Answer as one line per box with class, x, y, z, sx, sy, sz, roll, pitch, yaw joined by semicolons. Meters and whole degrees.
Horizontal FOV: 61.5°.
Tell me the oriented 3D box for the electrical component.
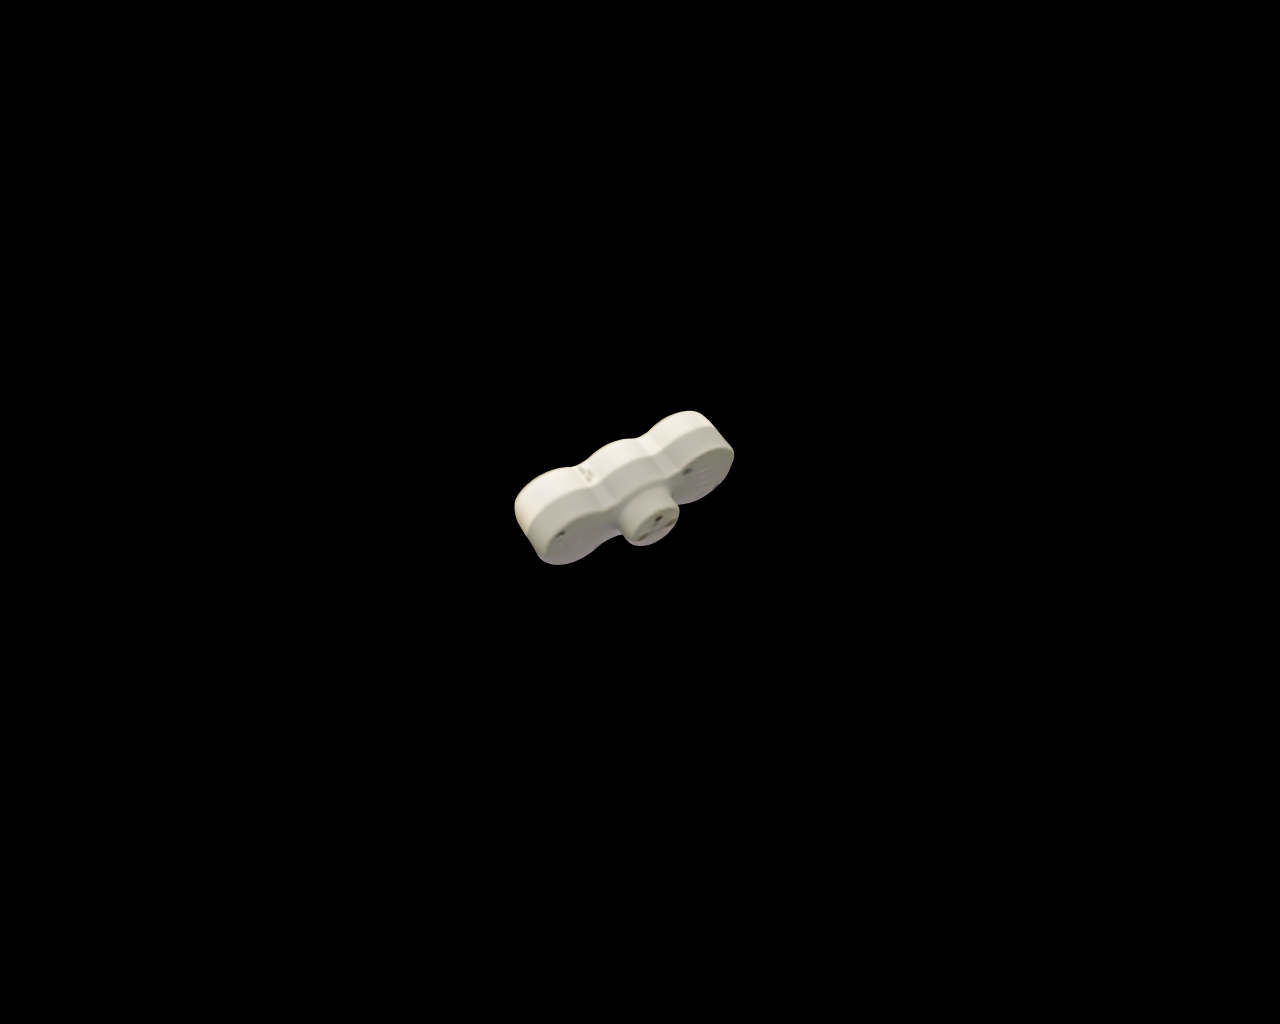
electrical component;0.001;-0.003;0.650;0.138;0.074;0.052;-26;-30;-16
